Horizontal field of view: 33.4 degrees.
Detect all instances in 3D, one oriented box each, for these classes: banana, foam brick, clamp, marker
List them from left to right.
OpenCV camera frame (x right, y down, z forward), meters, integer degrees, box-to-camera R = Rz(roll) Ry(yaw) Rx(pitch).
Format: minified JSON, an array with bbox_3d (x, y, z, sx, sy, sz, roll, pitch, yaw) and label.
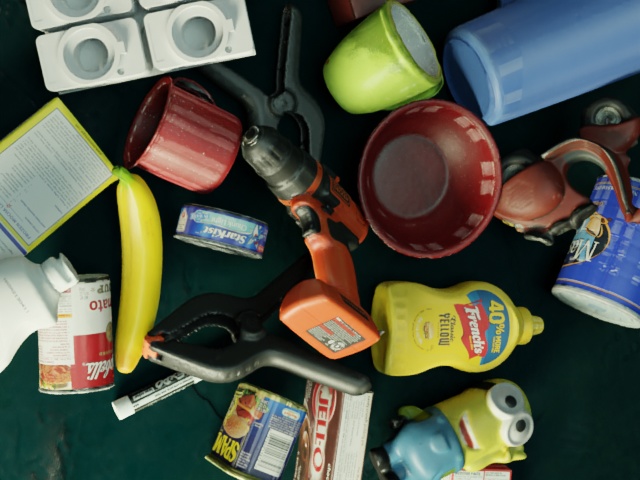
[{"bbox_3d":[-0.173,0.022,0.991,0.069,0.037,0.198,-27,120,-59],"label":"banana"},{"bbox_3d":[-0.142,0.139,1.030,0.121,0.020,0.020,-24,100,-19],"label":"marker"},{"bbox_3d":[-0.065,0.079,1.015,0.209,0.036,0.164,-1,52,-15],"label":"clamp"},{"bbox_3d":[-0.037,-0.144,1.050,0.120,0.039,0.171,-36,110,-10],"label":"clamp"},{"bbox_3d":[0.051,-0.253,1.074,0.078,0.051,0.053,-21,98,-19],"label":"foam brick"}]

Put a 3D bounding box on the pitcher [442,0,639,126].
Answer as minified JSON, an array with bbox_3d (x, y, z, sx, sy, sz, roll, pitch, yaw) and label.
[{"bbox_3d":[0.250,-0.218,1.121,0.242,0.149,0.145,-23,118,-16],"label":"pitcher"}]

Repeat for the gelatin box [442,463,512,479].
[{"bbox_3d":[0.164,0.285,1.149,0.073,0.030,0.089,6,89,-20],"label":"gelatin box"}]

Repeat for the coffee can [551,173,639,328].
[{"bbox_3d":[0.326,0.012,1.163,0.102,0.103,0.140,26,82,-20],"label":"coffee can"}]

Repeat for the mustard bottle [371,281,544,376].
[{"bbox_3d":[0.149,0.091,1.121,0.191,0.058,0.096,1,90,-22],"label":"mustard bottle"}]

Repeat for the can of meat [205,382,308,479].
[{"bbox_3d":[-0.059,0.186,1.020,0.057,0.102,0.084,25,81,-19],"label":"can of meat"}]

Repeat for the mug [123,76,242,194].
[{"bbox_3d":[-0.125,-0.103,0.999,0.081,0.093,0.117,24,47,-25],"label":"mug"}]

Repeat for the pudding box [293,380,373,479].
[{"bbox_3d":[0.012,0.194,1.054,0.039,0.090,0.113,6,90,-22],"label":"pudding box"}]

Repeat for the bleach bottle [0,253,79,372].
[{"bbox_3d":[-0.313,0.099,0.907,0.251,0.068,0.102,-34,103,-3],"label":"bleach bottle"}]

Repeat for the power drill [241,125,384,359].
[{"bbox_3d":[-0.006,0.001,0.982,0.184,0.057,0.187,40,33,-42],"label":"power drill"}]

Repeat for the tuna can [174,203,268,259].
[{"bbox_3d":[-0.093,-0.008,1.008,0.086,0.086,0.034,16,85,-21],"label":"tuna can"}]

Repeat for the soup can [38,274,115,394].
[{"bbox_3d":[-0.223,0.084,0.970,0.068,0.069,0.102,-3,92,-21],"label":"soup can"}]

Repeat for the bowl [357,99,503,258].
[{"bbox_3d":[0.104,-0.064,1.095,0.162,0.055,0.162,-2,97,-20],"label":"bowl"}]

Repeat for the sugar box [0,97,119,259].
[{"bbox_3d":[-0.276,-0.038,0.958,0.176,0.048,0.093,-41,106,-12],"label":"sugar box"}]
